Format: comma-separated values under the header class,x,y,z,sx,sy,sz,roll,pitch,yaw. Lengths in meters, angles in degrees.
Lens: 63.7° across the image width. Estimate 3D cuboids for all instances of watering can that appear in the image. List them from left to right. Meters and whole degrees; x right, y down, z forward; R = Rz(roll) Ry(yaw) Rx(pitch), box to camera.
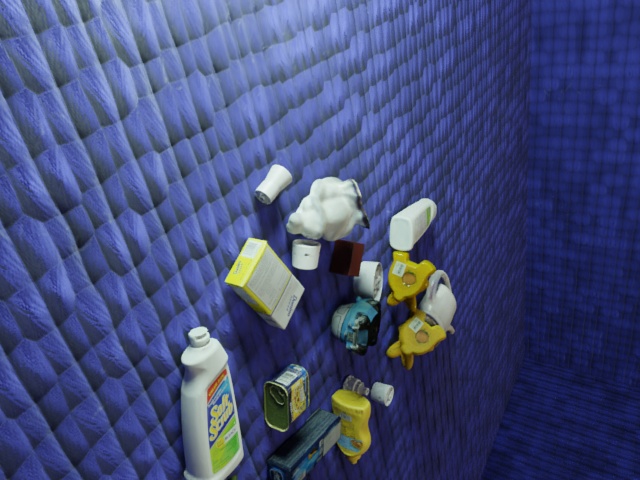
class,x,y,z,sx,sy,sz,roll,pitch,yaw
watering can,0.386,0.259,1.681,0.229,0.104,0.340,-52,137,-36

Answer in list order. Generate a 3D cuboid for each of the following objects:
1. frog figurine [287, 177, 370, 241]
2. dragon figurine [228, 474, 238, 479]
class,x,y,z,sx,sy,sz,roll,pitch,yaw
frog figurine,0.003,-0.052,1.030,0.160,0.125,0.134,-23,135,-12
dragon figurine,-0.124,0.533,0.916,0.417,0.122,0.240,-41,113,-37
